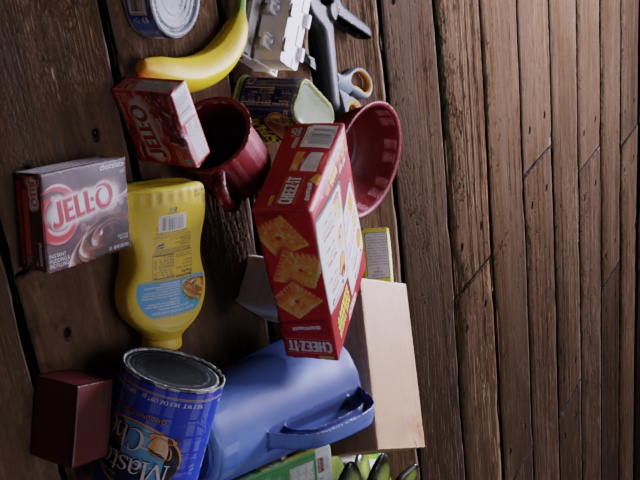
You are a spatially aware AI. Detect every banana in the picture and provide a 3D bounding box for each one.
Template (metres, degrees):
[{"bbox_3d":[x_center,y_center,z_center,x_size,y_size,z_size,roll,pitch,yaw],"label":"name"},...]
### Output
[{"bbox_3d":[-0.127,-0.194,1.124,0.197,0.037,0.069,-50,123,-46],"label":"banana"}]

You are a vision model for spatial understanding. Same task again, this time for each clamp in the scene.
[{"bbox_3d":[0.009,-0.289,1.338,0.164,0.036,0.210,-63,141,-44],"label":"clamp"}]

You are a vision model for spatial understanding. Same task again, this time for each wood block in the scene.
[{"bbox_3d":[0.058,0.160,1.325,0.090,0.090,0.206,9,70,-45],"label":"wood block"}]

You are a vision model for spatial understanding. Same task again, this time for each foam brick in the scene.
[{"bbox_3d":[-0.232,0.165,0.998,0.052,0.051,0.078,-3,99,-62],"label":"foam brick"}]

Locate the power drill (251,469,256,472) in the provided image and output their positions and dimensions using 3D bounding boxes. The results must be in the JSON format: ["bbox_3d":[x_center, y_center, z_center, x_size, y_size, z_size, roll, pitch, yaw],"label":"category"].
[{"bbox_3d":[-0.123,0.356,1.236,0.187,0.057,0.184,-15,113,-61],"label":"power drill"}]

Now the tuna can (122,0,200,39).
[{"bbox_3d":[-0.156,-0.242,1.057,0.086,0.034,0.086,-22,116,-58],"label":"tuna can"}]

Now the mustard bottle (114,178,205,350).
[{"bbox_3d":[-0.162,0.036,1.082,0.096,0.058,0.192,-12,109,-41],"label":"mustard bottle"}]

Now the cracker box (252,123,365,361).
[{"bbox_3d":[-0.008,0.001,1.186,0.164,0.072,0.214,-70,157,-48],"label":"cracker box"}]

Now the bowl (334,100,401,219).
[{"bbox_3d":[0.043,-0.110,1.413,0.161,0.055,0.162,-32,132,-45],"label":"bowl"}]

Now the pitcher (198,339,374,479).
[{"bbox_3d":[-0.064,0.194,1.196,0.242,0.149,0.145,-18,73,-50],"label":"pitcher"}]

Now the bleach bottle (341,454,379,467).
[{"bbox_3d":[0.062,0.209,1.536,0.102,0.068,0.251,28,69,-57],"label":"bleach bottle"}]

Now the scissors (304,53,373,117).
[{"bbox_3d":[0.018,-0.193,1.406,0.201,0.016,0.096,-7,103,-60],"label":"scissors"}]

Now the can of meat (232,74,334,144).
[{"bbox_3d":[-0.041,-0.150,1.237,0.102,0.084,0.057,38,63,-58],"label":"can of meat"}]

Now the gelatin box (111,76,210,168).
[{"bbox_3d":[-0.156,-0.115,1.047,0.030,0.073,0.089,-54,142,-39],"label":"gelatin box"}]

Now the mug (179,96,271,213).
[{"bbox_3d":[-0.100,-0.082,1.129,0.081,0.093,0.117,55,21,-57],"label":"mug"}]

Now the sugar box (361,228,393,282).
[{"bbox_3d":[0.081,0.079,1.481,0.093,0.048,0.176,77,11,-77],"label":"sugar box"}]

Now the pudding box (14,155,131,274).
[{"bbox_3d":[-0.225,-0.026,0.977,0.113,0.039,0.090,-24,118,-57],"label":"pudding box"}]

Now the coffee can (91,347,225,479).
[{"bbox_3d":[-0.159,0.189,1.045,0.102,0.103,0.140,-6,115,-61],"label":"coffee can"}]
